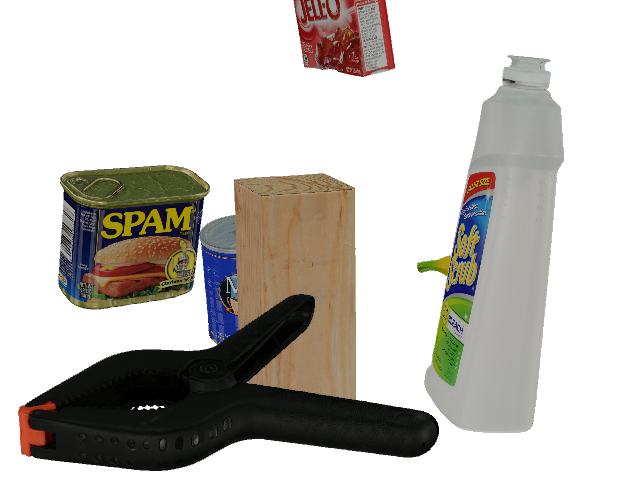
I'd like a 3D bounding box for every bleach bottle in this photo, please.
[{"bbox_3d":[0.124,-0.001,0.738,0.068,0.251,0.102,3,13,-9],"label":"bleach bottle"}]

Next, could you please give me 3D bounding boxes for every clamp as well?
[{"bbox_3d":[-0.061,0.081,0.593,0.209,0.036,0.165,-5,24,-18],"label":"clamp"}]

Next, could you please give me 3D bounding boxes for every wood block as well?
[{"bbox_3d":[-0.023,0.049,0.977,0.090,0.206,0.091,-5,14,-18],"label":"wood block"}]

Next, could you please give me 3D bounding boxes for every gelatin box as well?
[{"bbox_3d":[0.013,-0.156,0.745,0.030,0.073,0.089,-19,22,-24],"label":"gelatin box"}]

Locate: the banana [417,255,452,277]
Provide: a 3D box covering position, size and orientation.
[{"bbox_3d":[0.180,0.063,1.115,0.069,0.037,0.198,-35,38,-8],"label":"banana"}]

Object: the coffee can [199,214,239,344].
[{"bbox_3d":[-0.095,0.051,1.337,0.103,0.140,0.103,-2,25,1],"label":"coffee can"}]

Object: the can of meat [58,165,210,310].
[{"bbox_3d":[-0.135,-0.003,0.760,0.101,0.084,0.058,-7,28,-34],"label":"can of meat"}]
